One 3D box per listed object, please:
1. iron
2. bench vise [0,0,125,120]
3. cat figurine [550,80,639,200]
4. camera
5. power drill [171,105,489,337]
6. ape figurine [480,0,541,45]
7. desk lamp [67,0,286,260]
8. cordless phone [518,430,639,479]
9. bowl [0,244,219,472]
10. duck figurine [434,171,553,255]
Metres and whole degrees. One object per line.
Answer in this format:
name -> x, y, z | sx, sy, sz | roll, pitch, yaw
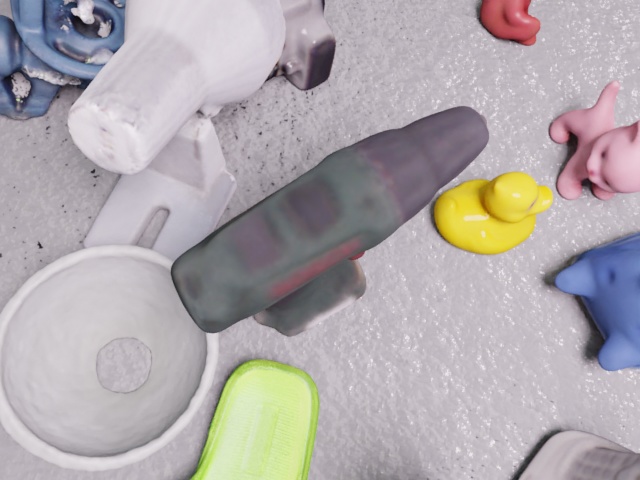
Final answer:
iron -> 0.353, 0.020, 0.508 | 0.258, 0.141, 0.118 | -20, 73, -14
bench vise -> -0.228, -0.181, 0.471 | 0.208, 0.219, 0.121 | -26, 74, -15
cat figurine -> 0.285, -0.092, 0.554 | 0.067, 0.117, 0.128 | 1, 69, -6
camera -> -0.072, -0.210, 0.565 | 0.137, 0.101, 0.143 | -33, 77, -17
power drill -> 0.004, 0.002, 0.436 | 0.230, 0.208, 0.075 | -30, 75, -16
ape figurine -> 0.223, -0.269, 0.627 | 0.076, 0.092, 0.078 | 23, 69, 2
desk lamp -> -0.115, -0.091, 0.454 | 0.118, 0.213, 0.203 | 21, 68, 2
cordless phone -> 0.205, 0.206, 0.396 | 0.094, 0.185, 0.148 | 38, 70, 8
bowl -> -0.162, 0.092, 0.454 | 0.167, 0.074, 0.167 | 2, 69, -6
duck figurine -> 0.164, -0.033, 0.535 | 0.104, 0.086, 0.077 | 0, 69, -7
